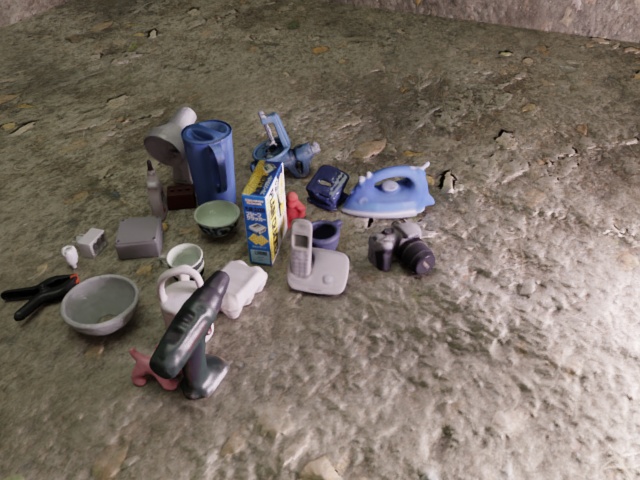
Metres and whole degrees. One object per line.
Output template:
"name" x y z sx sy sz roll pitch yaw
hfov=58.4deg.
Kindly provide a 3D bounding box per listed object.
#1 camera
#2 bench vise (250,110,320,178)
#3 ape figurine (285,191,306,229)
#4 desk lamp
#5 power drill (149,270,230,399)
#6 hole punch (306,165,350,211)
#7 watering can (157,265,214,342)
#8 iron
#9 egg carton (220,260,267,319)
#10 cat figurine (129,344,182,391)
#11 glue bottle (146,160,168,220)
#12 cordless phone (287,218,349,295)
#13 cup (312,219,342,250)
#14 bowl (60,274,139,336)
"camera" 0.209 0.021 1.410 0.143 0.101 0.136 -19 43 -20
"bench vise" -0.111 -0.294 1.707 0.208 0.220 0.121 -16 42 -17
"ape figurine" -0.078 -0.090 1.558 0.078 0.092 0.076 -5 39 -4
"desk lamp" -0.411 -0.271 1.690 0.117 0.214 0.203 12 41 15
"power drill" -0.236 0.199 1.117 0.075 0.209 0.230 15 42 19
"hole punch" 0.023 -0.149 1.630 0.108 0.091 0.101 25 46 28
"watering can" -0.292 0.127 1.218 0.101 0.194 0.172 -23 44 -24
"iron" 0.184 -0.145 1.582 0.258 0.141 0.118 -7 40 -7
"egg carton" -0.198 0.111 1.334 0.107 0.069 0.150 18 43 22
"cat figurine" -0.319 0.238 1.143 0.127 0.118 0.067 5 40 7
"glue bottle" -0.451 -0.142 1.566 0.037 0.173 0.078 -6 40 -5
"cordless phone" -0.005 0.036 1.331 0.147 0.185 0.094 6 40 8
"cup" 0.013 0.005 1.439 0.091 0.095 0.118 30 48 32
"bowl" -0.483 0.158 1.278 0.167 0.075 0.167 0 39 1
